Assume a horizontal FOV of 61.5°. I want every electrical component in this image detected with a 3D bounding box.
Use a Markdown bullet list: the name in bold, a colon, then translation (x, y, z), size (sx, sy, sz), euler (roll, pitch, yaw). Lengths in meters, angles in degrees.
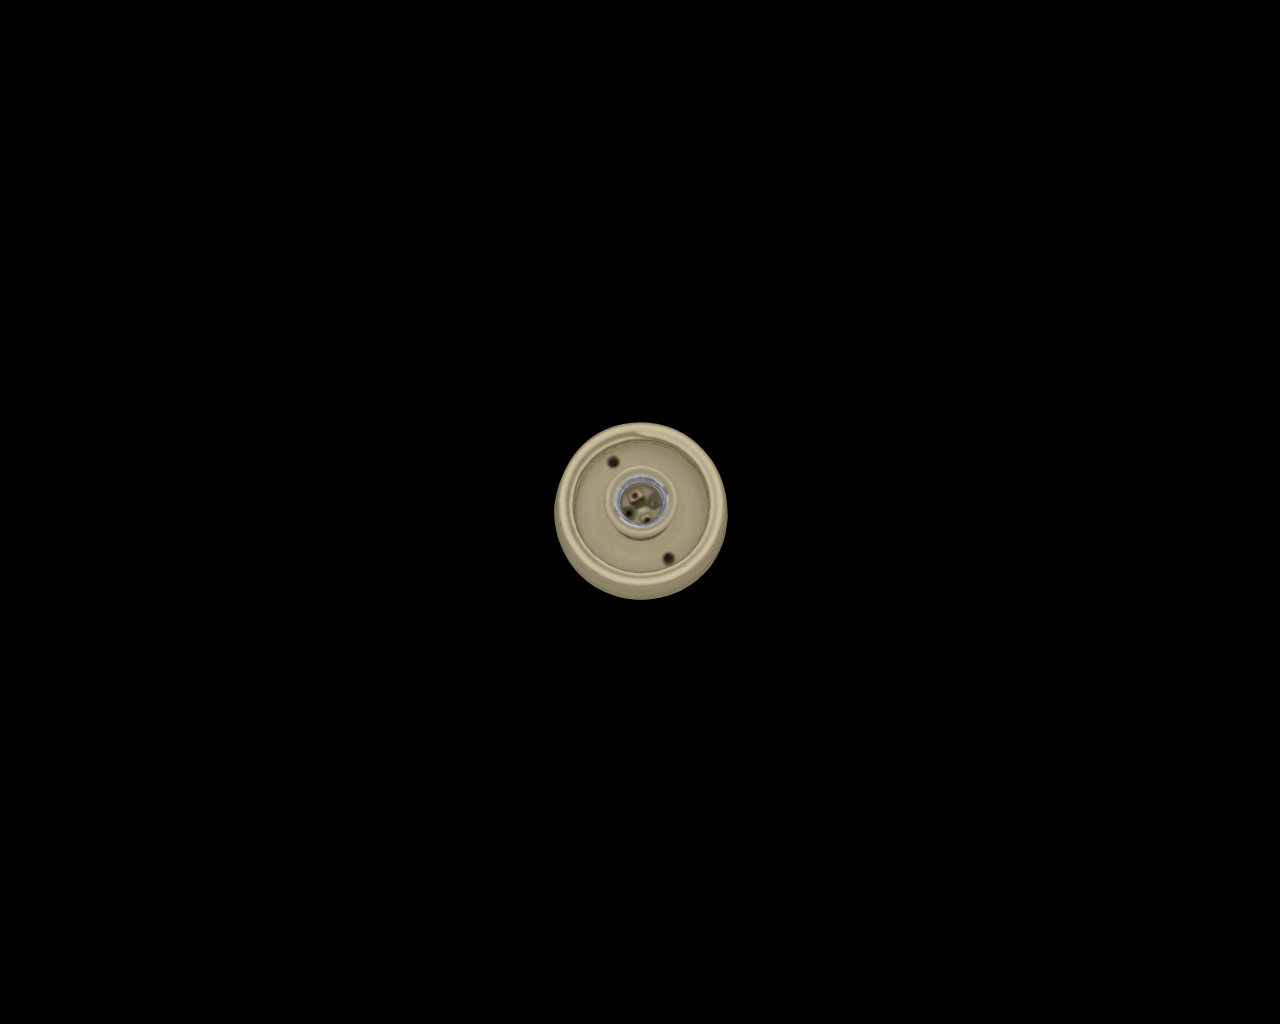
- **electrical component**: translation (0.001, -0.003, 0.650), size (0.108, 0.108, 0.060), euler (0, -9, 0)
